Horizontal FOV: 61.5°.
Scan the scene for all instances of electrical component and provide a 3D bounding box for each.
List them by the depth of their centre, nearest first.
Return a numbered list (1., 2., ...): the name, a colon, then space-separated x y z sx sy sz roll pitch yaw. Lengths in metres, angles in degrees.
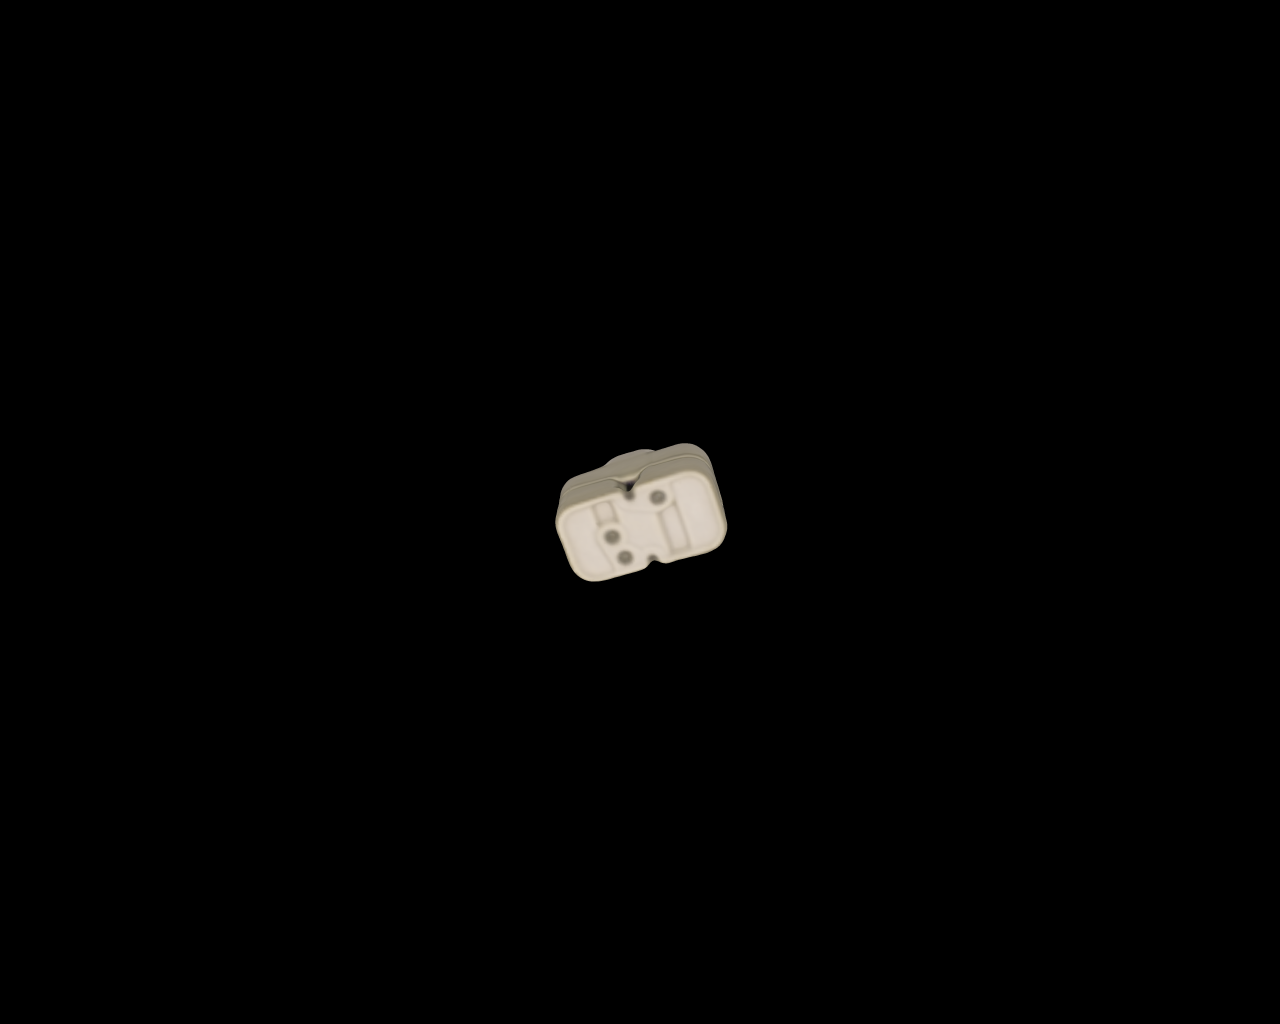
1. electrical component: 0.001 -0.003 0.650 0.095 0.053 0.059 -17 22 7
